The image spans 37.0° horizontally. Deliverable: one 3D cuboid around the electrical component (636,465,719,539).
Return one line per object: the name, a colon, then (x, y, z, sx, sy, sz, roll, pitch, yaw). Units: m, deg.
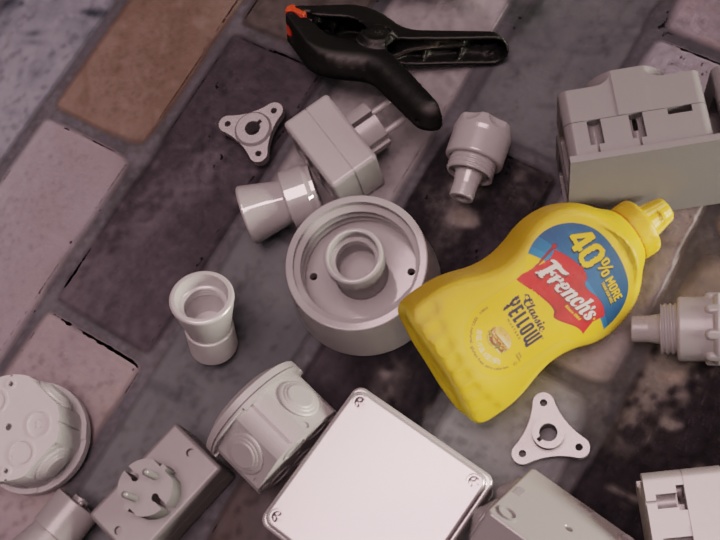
electrical component: (0.206, 0.169, 0.657, 0.056, 0.050, 0.089, -7, 69, 7)

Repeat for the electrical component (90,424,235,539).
electrical component: (-0.136, 0.146, 0.711, 0.047, 0.075, 0.083, 40, 81, 20)

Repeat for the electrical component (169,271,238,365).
electrical component: (-0.106, 0.037, 0.750, 0.044, 0.065, 0.044, -1, 54, 1)

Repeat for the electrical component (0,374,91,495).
electrical component: (-0.235, 0.114, 0.752, 0.080, 0.051, 0.080, -3, 70, 9)

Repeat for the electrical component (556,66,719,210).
electrical component: (0.228, -0.090, 0.717, 0.186, 0.105, 0.060, -8, 69, 7)

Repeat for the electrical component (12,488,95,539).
electrical component: (-0.210, 0.182, 0.730, 0.044, 0.044, 0.065, 33, 74, 19)

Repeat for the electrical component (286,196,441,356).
electrical component: (0.000, 0.000, 0.748, 0.108, 0.060, 0.108, -3, 70, 9)

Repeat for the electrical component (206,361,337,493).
electrical component: (-0.058, 0.104, 0.711, 0.051, 0.080, 0.080, 43, 82, 14)

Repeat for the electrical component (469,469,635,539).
electrical component: (0.114, 0.172, 0.646, 0.100, 0.100, 0.048, 34, 112, 19)

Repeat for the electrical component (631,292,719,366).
electrical component: (0.211, 0.039, 0.708, 0.062, 0.048, 0.048, -1, 70, 17)

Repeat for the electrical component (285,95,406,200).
electrical component: (-0.003, -0.096, 0.790, 0.077, 0.047, 0.065, -35, 69, -4)

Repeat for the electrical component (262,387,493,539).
electrical component: (0.013, 0.151, 0.693, 0.109, 0.056, 0.108, 33, 79, 19)

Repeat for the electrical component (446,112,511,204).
electrical component: (0.082, -0.079, 0.772, 0.043, 0.043, 0.062, 16, 75, 15)

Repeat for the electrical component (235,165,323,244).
electrical component: (-0.058, -0.049, 0.784, 0.055, 0.045, 0.045, -19, 68, 2)
